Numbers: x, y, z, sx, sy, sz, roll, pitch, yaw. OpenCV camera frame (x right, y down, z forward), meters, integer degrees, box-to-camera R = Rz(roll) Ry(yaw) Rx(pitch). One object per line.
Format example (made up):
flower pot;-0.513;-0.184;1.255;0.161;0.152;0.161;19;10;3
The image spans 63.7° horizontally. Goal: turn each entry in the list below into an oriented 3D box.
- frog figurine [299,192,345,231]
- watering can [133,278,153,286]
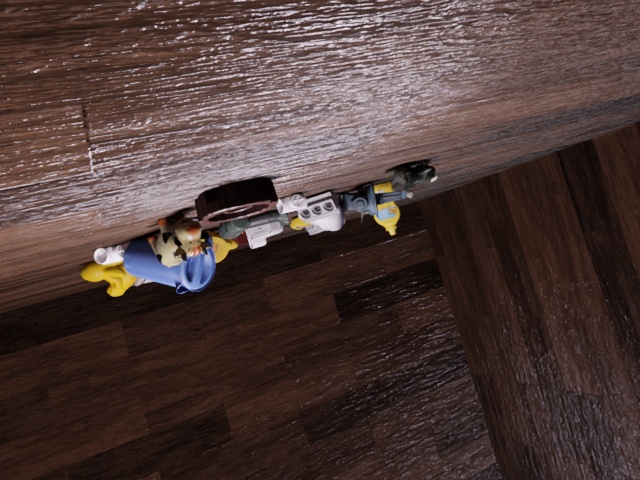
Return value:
frog figurine;0.005;-0.090;1.786;0.159;0.125;0.134;-7;144;-2
watering can;-0.617;0.109;1.973;0.348;0.103;0.226;5;-168;34
